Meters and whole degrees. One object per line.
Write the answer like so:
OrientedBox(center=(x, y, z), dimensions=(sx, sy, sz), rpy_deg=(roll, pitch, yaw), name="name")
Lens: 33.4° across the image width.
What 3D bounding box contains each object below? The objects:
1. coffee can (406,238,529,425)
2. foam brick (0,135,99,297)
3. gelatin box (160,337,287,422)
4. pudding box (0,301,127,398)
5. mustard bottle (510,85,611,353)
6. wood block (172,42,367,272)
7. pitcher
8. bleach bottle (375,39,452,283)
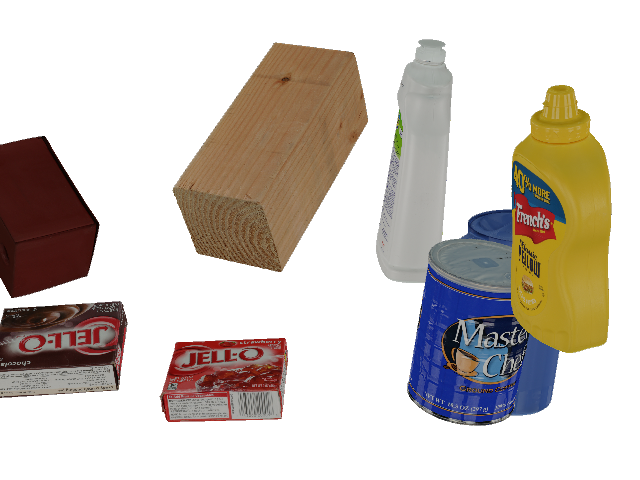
OrientedBox(center=(0.139, 0.082, 0.975), dimensions=(0.103, 0.140, 0.103), rpy_deg=(6, 23, -3), name="coffee can")
OrientedBox(center=(-0.175, -0.015, 0.639), dimensions=(0.051, 0.078, 0.053), rpy_deg=(-18, -32, -33), name="foam brick")
OrientedBox(center=(-0.071, 0.104, 0.809), dimensions=(0.089, 0.030, 0.073), rpy_deg=(-2, 25, 3), name="gelatin box")
OrientedBox(center=(-0.236, 0.098, 0.966), dimensions=(0.113, 0.039, 0.090), rpy_deg=(-5, 33, -2), name="pudding box")
OrientedBox(center=(0.175, -0.020, 0.780), dimensions=(0.058, 0.192, 0.096), rpy_deg=(-12, 28, -13), name="mustard bottle")
OrientedBox(center=(-0.040, -0.082, 0.986), dimensions=(0.091, 0.205, 0.090), rpy_deg=(12, -39, 24), name="wood block")
OrientedBox(center=(0.234, 0.091, 1.326), dimensions=(0.149, 0.243, 0.144), rpy_deg=(7, 19, 16), name="pitcher")
OrientedBox(center=(0.106, -0.087, 1.143), dimensions=(0.068, 0.251, 0.102), rpy_deg=(1, 26, -8), name="bleach bottle")
